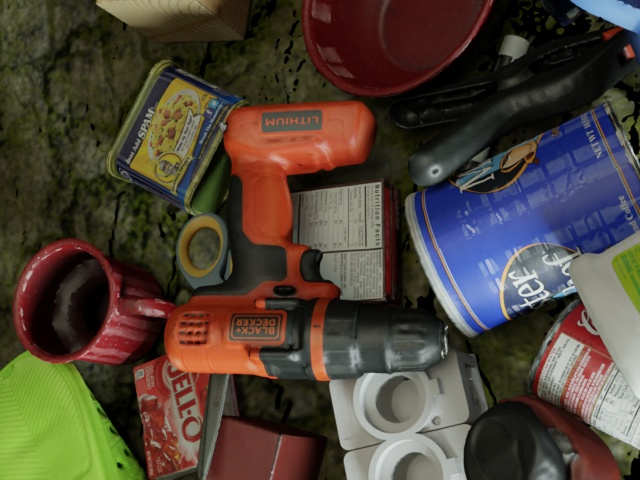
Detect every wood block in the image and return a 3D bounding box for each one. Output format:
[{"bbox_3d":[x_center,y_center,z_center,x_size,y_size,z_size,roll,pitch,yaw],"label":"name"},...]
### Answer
[{"bbox_3d":[-0.101,-0.272,0.854,0.091,0.090,0.206,3,80,26],"label":"wood block"}]

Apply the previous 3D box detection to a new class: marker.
[{"bbox_3d":[0.118,-0.085,0.748,0.020,0.020,0.121,19,87,27],"label":"marker"}]

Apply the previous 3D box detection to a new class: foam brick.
[{"bbox_3d":[-0.038,0.153,0.734,0.051,0.078,0.053,12,83,25],"label":"foam brick"}]

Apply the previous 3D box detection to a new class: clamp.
[{"bbox_3d":[0.122,-0.097,0.702,0.171,0.039,0.120,-25,31,-1],"label":"clamp"}]

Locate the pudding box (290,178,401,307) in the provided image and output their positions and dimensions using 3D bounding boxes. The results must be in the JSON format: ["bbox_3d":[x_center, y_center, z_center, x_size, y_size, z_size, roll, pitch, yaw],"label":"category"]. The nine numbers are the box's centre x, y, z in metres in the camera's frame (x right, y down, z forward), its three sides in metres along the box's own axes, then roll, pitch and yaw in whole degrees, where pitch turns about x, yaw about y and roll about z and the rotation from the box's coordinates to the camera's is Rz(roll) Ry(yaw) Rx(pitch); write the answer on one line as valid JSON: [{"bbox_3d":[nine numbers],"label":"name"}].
[{"bbox_3d":[0.002,0.008,0.770,0.114,0.039,0.090,-5,73,22],"label":"pudding box"}]

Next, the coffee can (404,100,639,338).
[{"bbox_3d":[0.139,-0.011,0.674,0.140,0.102,0.103,-25,69,18],"label":"coffee can"}]

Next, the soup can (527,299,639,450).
[{"bbox_3d":[0.187,0.089,0.648,0.102,0.068,0.068,29,91,27],"label":"soup can"}]

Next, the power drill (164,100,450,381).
[{"bbox_3d":[-0.005,0.001,0.703,0.184,0.057,0.187,-1,65,13],"label":"power drill"}]

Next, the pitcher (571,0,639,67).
[{"bbox_3d":[0.205,-0.165,0.588,0.149,0.144,0.243,-23,71,28],"label":"pitcher"}]

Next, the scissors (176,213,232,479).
[{"bbox_3d":[-0.080,0.059,0.742,0.096,0.016,0.201,13,70,28],"label":"scissors"}]

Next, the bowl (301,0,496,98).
[{"bbox_3d":[0.066,-0.171,0.762,0.162,0.055,0.162,-11,71,34],"label":"bowl"}]

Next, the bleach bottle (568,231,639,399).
[{"bbox_3d":[0.260,-0.011,0.551,0.251,0.068,0.102,-36,53,22],"label":"bleach bottle"}]

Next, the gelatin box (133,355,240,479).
[{"bbox_3d":[-0.097,0.125,0.788,0.073,0.030,0.089,-23,67,27],"label":"gelatin box"}]

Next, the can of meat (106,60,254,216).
[{"bbox_3d":[-0.103,-0.077,0.829,0.084,0.057,0.102,28,91,25],"label":"can of meat"}]

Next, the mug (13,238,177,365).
[{"bbox_3d":[-0.161,0.052,0.812,0.117,0.081,0.093,-3,77,25],"label":"mug"}]
